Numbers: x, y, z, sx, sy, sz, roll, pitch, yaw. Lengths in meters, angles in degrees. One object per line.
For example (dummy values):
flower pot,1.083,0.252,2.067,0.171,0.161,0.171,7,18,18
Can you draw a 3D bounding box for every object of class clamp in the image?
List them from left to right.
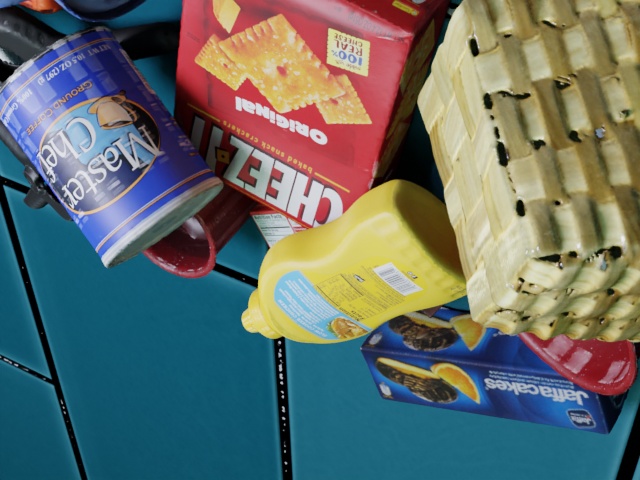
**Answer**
clamp,-0.254,-0.070,0.966,0.172,0.039,0.120,14,140,52
clamp,-0.209,-0.141,0.842,0.210,0.036,0.165,21,142,-11

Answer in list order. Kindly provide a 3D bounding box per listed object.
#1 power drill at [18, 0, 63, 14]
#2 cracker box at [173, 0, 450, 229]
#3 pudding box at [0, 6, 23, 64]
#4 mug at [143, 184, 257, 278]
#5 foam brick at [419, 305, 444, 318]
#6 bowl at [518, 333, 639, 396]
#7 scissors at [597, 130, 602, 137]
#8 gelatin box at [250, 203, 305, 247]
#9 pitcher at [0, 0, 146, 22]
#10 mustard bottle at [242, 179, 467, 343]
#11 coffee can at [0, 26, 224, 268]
power drill,-0.273,-0.272,0.798,0.184,0.057,0.188,22,141,14
cracker box,-0.016,-0.111,0.737,0.164,0.072,0.214,30,141,12
pudding box,-0.273,-0.158,0.921,0.113,0.039,0.090,31,138,6
mug,-0.108,-0.024,0.885,0.093,0.081,0.117,43,141,-4
foam brick,0.073,0.007,0.796,0.078,0.051,0.053,37,141,2
bowl,0.166,0.022,0.707,0.162,0.055,0.162,50,164,20
scissors,0.167,-0.103,0.644,0.096,0.016,0.202,18,137,24
gelatin box,-0.006,0.001,0.870,0.073,0.030,0.089,-2,126,41
pitcher,-0.201,-0.234,0.621,0.243,0.149,0.145,32,107,17
mustard bottle,0.013,0.029,0.761,0.192,0.058,0.096,-27,127,37
coffee can,-0.151,-0.066,0.762,0.140,0.102,0.103,54,141,1
